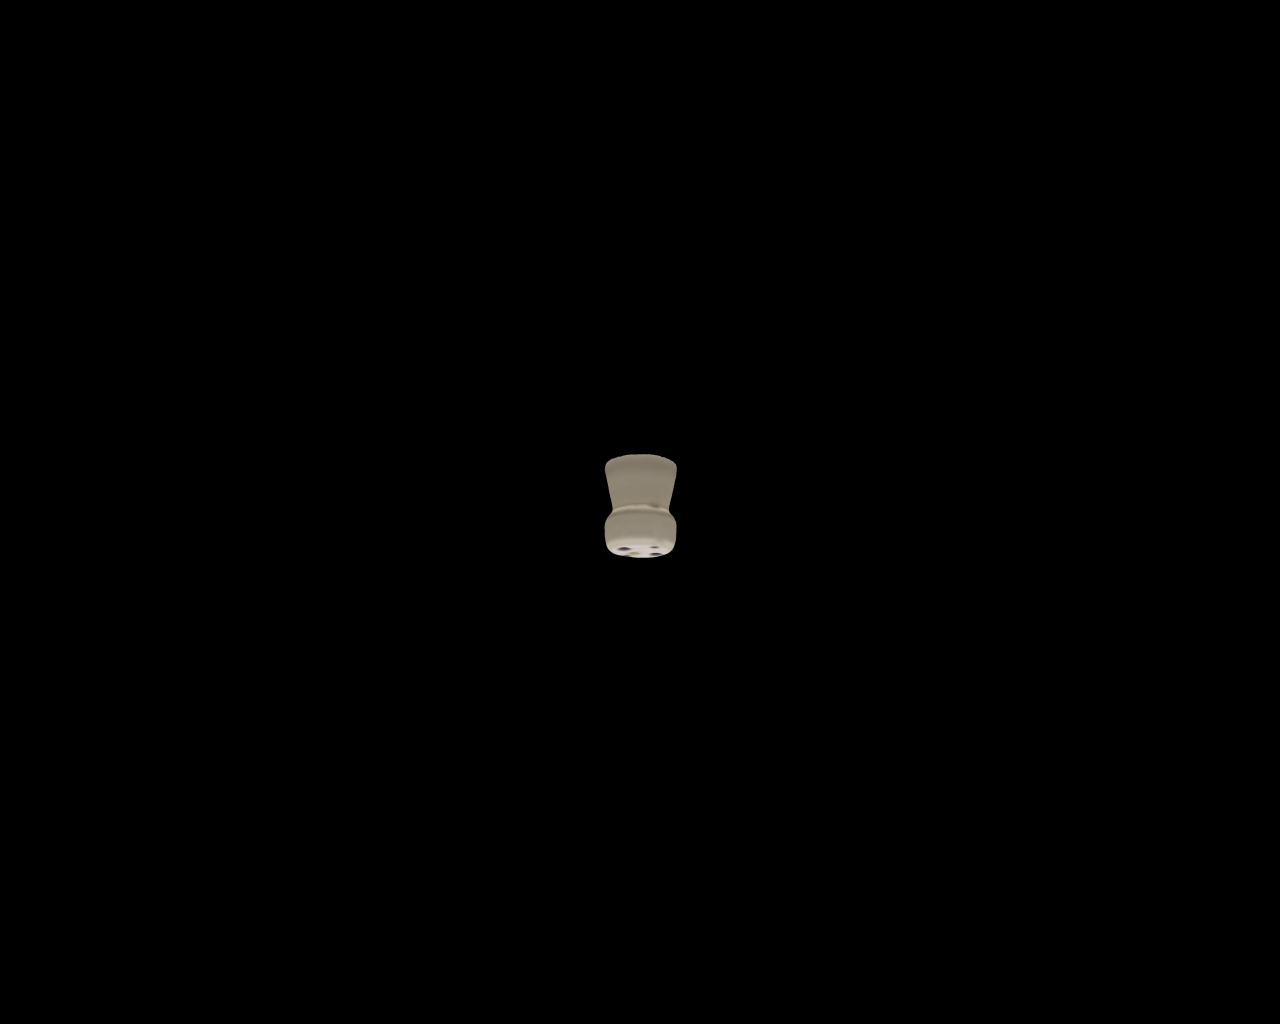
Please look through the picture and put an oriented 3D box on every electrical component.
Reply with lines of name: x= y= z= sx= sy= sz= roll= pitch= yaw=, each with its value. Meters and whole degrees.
electrical component: x=0.001 y=-0.003 z=0.650 sx=0.045 sy=0.055 sz=0.045 roll=0 pitch=-15 yaw=0
